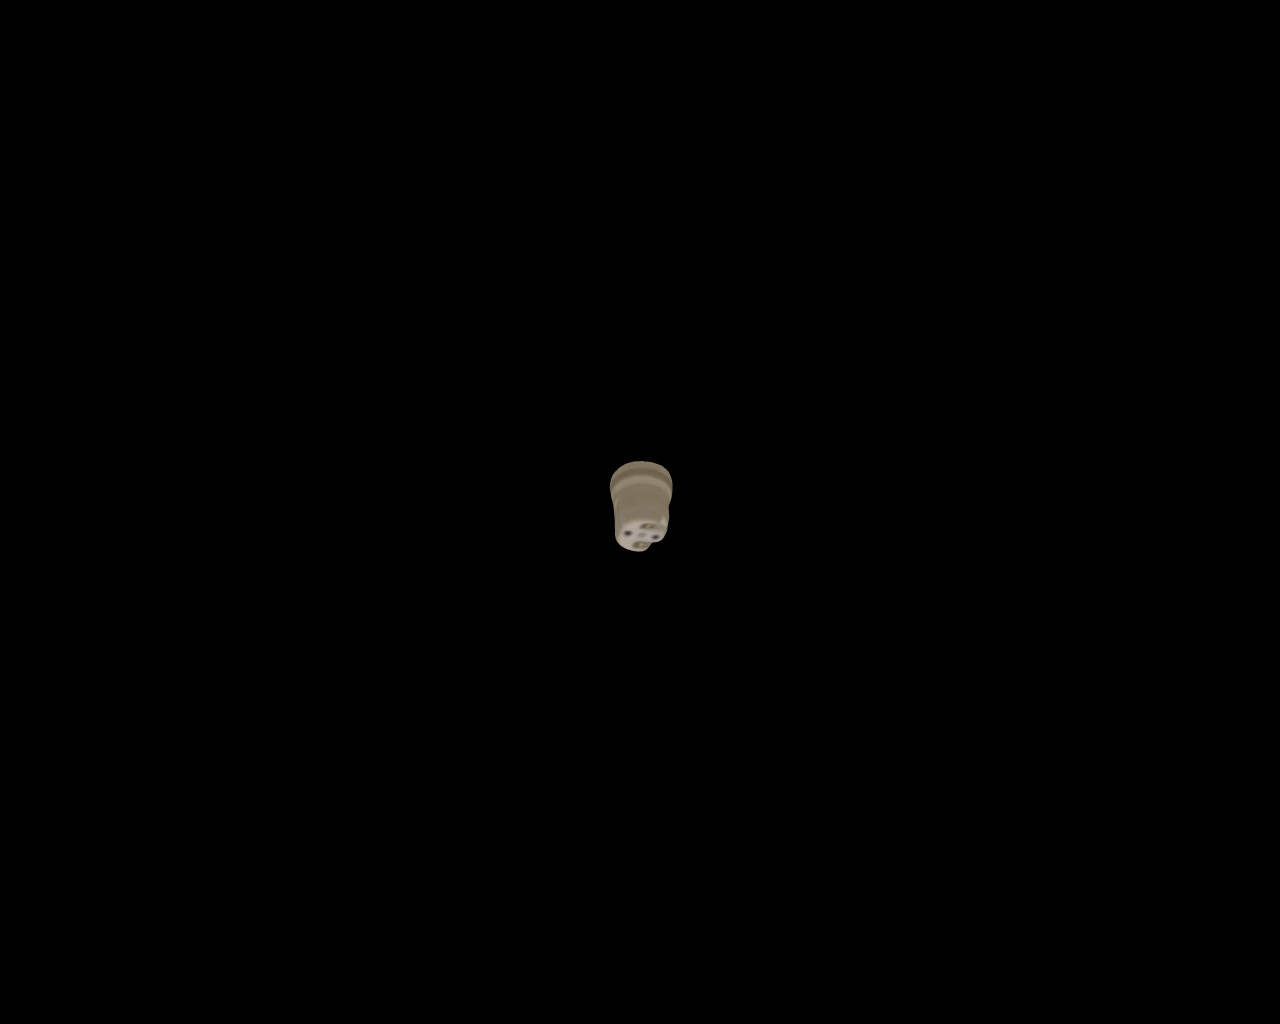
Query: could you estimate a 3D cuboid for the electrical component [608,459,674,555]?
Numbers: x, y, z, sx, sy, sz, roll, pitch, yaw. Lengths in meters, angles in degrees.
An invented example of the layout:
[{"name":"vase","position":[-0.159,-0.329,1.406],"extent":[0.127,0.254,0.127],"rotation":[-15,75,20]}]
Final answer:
[{"name":"electrical component","position":[0.001,-0.003,0.650],"extent":[0.040,0.046,0.040],"rotation":[0,-42,0]}]
